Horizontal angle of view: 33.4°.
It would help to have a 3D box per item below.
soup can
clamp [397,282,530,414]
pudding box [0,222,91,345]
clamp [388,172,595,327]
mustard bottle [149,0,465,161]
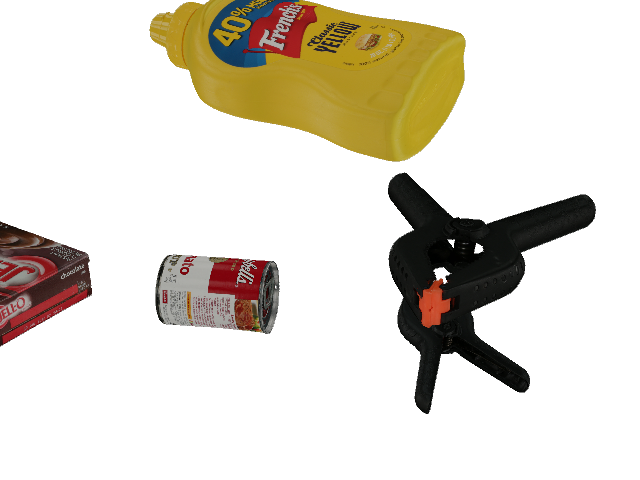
[{"bbox_3d":[-0.095,0.049,0.996,0.102,0.068,0.068,4,1,11],"label":"soup can"},{"bbox_3d":[0.138,0.102,1.089,0.120,0.171,0.039,1,-44,-15],"label":"clamp"},{"bbox_3d":[-0.231,0.027,0.744,0.114,0.039,0.089,15,30,32],"label":"pudding box"},{"bbox_3d":[0.097,0.000,0.781,0.165,0.036,0.209,11,28,24],"label":"clamp"},{"bbox_3d":[-0.018,-0.106,0.628,0.192,0.058,0.096,18,48,24],"label":"mustard bottle"}]
